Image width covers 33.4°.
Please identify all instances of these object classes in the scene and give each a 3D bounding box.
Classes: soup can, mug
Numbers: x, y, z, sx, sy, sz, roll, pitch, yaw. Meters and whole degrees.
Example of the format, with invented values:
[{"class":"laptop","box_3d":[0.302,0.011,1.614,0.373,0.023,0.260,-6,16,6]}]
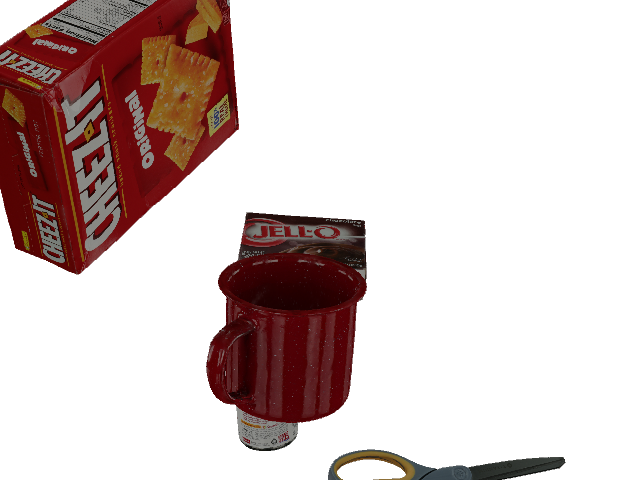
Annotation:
[{"class":"soup can","box_3d":[-0.060,0.170,1.171,0.068,0.102,0.068,-2,23,1]},{"class":"mug","box_3d":[-0.027,0.066,0.672,0.093,0.081,0.117,18,26,33]}]

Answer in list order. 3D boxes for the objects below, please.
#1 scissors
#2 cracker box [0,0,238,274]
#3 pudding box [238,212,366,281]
[{"class":"scissors","box_3d":[0.106,0.208,0.863,0.201,0.016,0.096,5,44,-3]},{"class":"cracker box","box_3d":[-0.147,-0.103,0.801,0.072,0.164,0.213,21,46,22]},{"class":"pudding box","box_3d":[-0.016,0.013,0.950,0.113,0.039,0.090,6,30,-2]}]
